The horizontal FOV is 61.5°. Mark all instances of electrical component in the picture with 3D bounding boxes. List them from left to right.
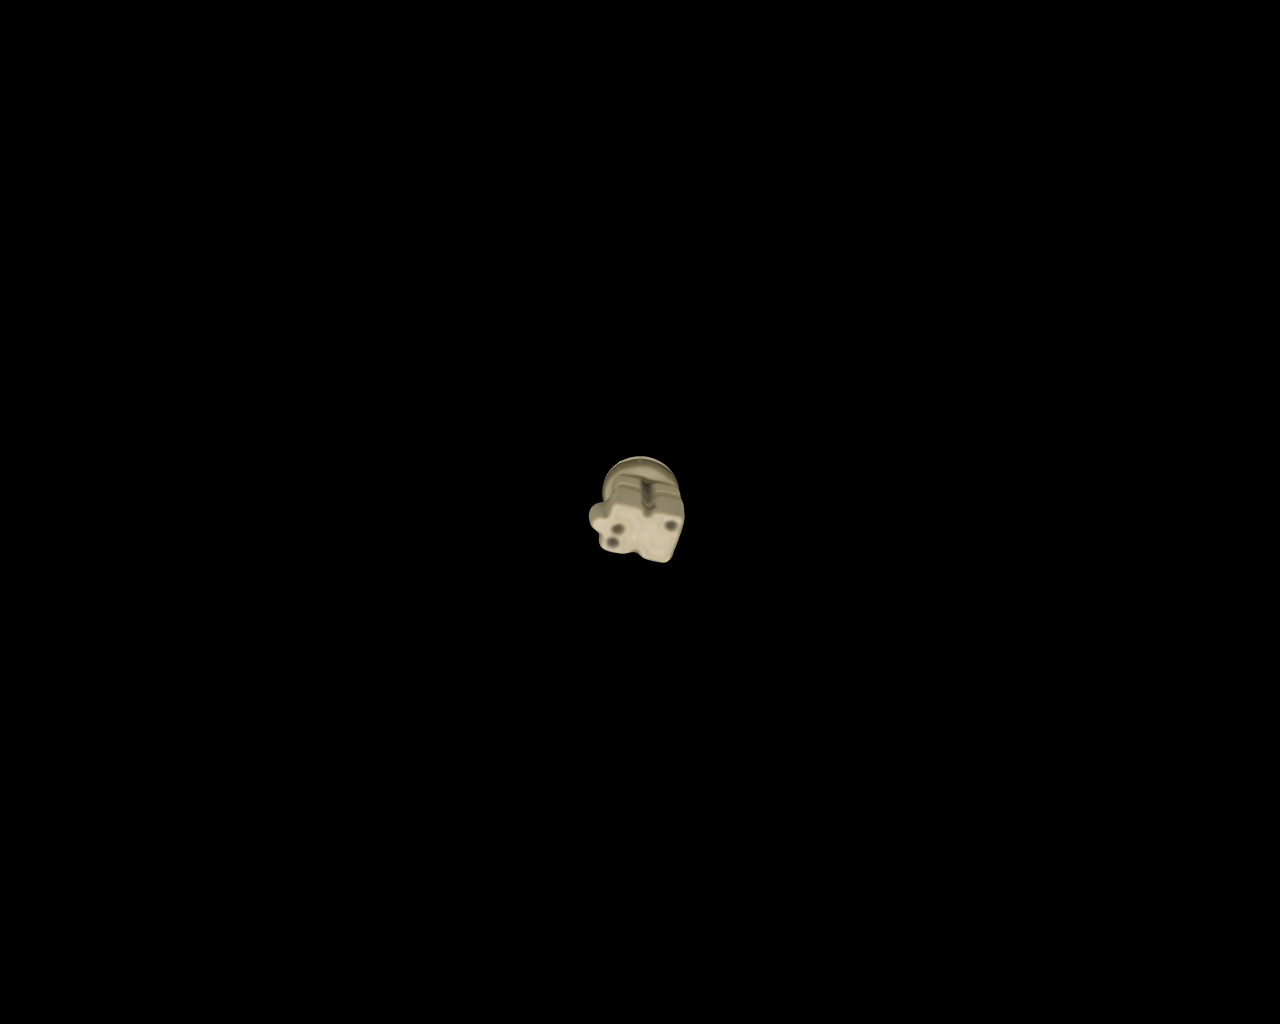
[{"bbox_3d":[0.001,-0.003,0.650,0.066,0.048,0.055,14,33,-9],"label":"electrical component"}]
